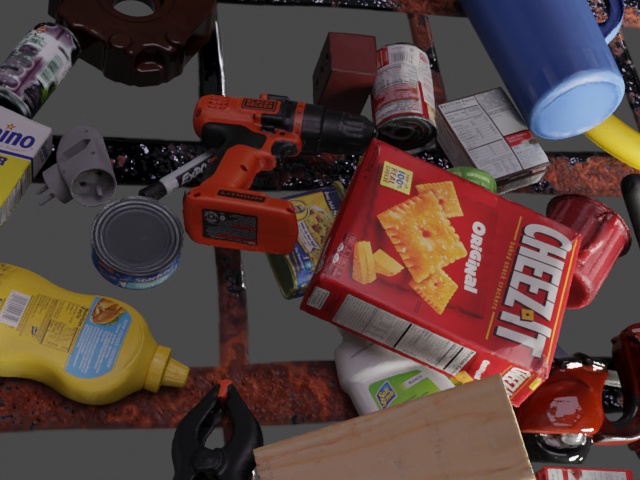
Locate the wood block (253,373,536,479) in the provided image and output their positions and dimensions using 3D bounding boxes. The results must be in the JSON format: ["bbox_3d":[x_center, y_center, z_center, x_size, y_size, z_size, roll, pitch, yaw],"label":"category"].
[{"bbox_3d":[0.063,0.188,0.860,0.206,0.090,0.090,-18,66,7],"label":"wood block"}]

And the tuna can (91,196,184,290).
[{"bbox_3d":[-0.171,0.003,0.998,0.086,0.034,0.086,6,58,-10],"label":"tuna can"}]

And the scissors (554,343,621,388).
[{"bbox_3d":[0.251,0.113,1.045,0.201,0.016,0.096,-3,61,-15],"label":"scissors"}]

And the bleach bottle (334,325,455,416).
[{"bbox_3d":[0.096,0.160,0.949,0.102,0.068,0.251,-28,67,-13],"label":"bleach bottle"}]

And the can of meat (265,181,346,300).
[{"bbox_3d":[-0.007,0.001,1.026,0.083,0.057,0.102,-15,64,-19],"label":"can of meat"}]

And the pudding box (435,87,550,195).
[{"bbox_3d":[0.180,-0.104,1.146,0.089,0.039,0.113,-18,63,-22],"label":"pudding box"}]

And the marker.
[{"bbox_3d":[-0.131,-0.067,1.059,0.121,0.020,0.020,-34,72,-28],"label":"marker"}]

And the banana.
[{"bbox_3d":[0.331,-0.127,1.196,0.069,0.037,0.198,-38,74,-28],"label":"banana"}]

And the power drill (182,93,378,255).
[{"bbox_3d":[-0.043,-0.067,1.006,0.184,0.057,0.187,6,40,6],"label":"power drill"}]

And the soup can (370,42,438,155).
[{"bbox_3d":[0.087,-0.150,1.133,0.068,0.069,0.102,4,59,-11],"label":"soup can"}]

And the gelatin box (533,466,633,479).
[{"bbox_3d":[0.239,0.243,0.957,0.089,0.030,0.073,5,60,-11],"label":"gelatin box"}]

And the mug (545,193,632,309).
[{"bbox_3d":[0.254,0.010,1.052,0.093,0.117,0.081,39,63,-2],"label":"mug"}]

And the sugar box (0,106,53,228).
[{"bbox_3d":[-0.328,-0.049,0.985,0.093,0.048,0.176,23,58,0],"label":"sugar box"}]

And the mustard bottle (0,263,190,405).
[{"bbox_3d":[-0.206,0.091,0.923,0.191,0.058,0.096,18,52,-2],"label":"mustard bottle"}]

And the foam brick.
[{"bbox_3d":[0.026,-0.174,1.126,0.051,0.078,0.053,6,59,-12],"label":"foam brick"}]

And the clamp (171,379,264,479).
[{"bbox_3d":[-0.100,0.197,0.889,0.120,0.039,0.171,-4,46,1],"label":"clamp"}]

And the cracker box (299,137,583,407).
[{"bbox_3d":[0.110,0.025,0.942,0.213,0.072,0.164,24,56,-2],"label":"cracker box"}]

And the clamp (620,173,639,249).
[{"bbox_3d":[0.343,0.042,1.058,0.164,0.036,0.210,31,51,-49],"label":"clamp"}]

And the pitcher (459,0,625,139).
[{"bbox_3d":[0.248,-0.236,1.171,0.144,0.149,0.243,15,46,-43],"label":"pitcher"}]
